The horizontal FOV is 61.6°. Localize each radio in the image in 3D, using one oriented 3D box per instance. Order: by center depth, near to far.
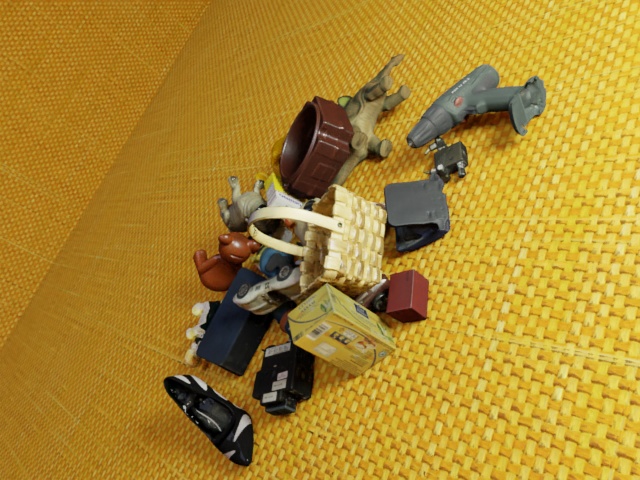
[{"bbox_3d":[-0.180,0.185,1.229,0.131,0.073,0.229,11,71,51],"label":"radio"}]

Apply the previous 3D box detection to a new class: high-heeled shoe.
[{"bbox_3d":[-0.226,0.351,1.075,0.086,0.145,0.249,-57,33,-3],"label":"high-heeled shoe"}]

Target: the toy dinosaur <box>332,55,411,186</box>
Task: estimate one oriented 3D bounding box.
[{"bbox_3d":[0.080,-0.238,1.271,0.199,0.105,0.471,16,77,61],"label":"toy dinosaur"}]

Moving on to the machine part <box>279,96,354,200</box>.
[{"bbox_3d":[-0.016,-0.210,1.229,0.201,0.087,0.202,-56,28,31],"label":"machine part"}]

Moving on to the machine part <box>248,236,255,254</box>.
[{"bbox_3d":[-0.139,-0.031,1.394,0.139,0.039,0.084,-46,30,13],"label":"machine part"}]

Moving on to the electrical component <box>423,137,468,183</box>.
[{"bbox_3d":[0.246,-0.157,1.052,0.078,0.045,0.102,-20,47,40],"label":"electrical component"}]

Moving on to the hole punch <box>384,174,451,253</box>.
[{"bbox_3d":[0.184,-0.046,1.011,0.116,0.092,0.142,-7,47,10],"label":"hole punch"}]

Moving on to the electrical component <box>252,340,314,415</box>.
[{"bbox_3d":[-0.071,0.268,1.044,0.115,0.058,0.134,-23,45,39],"label":"electrical component"}]

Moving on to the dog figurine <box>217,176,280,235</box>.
[{"bbox_3d":[-0.172,-0.047,1.328,0.191,0.121,0.172,-122,36,-44],"label":"dog figurine"}]

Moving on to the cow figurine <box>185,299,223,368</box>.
[{"bbox_3d":[-0.270,0.225,1.305,0.098,0.068,0.167,-19,48,30],"label":"cow figurine"}]

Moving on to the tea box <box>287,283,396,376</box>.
[{"bbox_3d":[0.039,0.156,0.916,0.098,0.169,0.068,-39,39,19],"label":"tea box"}]

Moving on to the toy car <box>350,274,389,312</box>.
[{"bbox_3d":[0.054,0.140,1.017,0.202,0.053,0.089,-46,33,12],"label":"toy car"}]

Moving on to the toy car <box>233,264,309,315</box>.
[{"bbox_3d":[-0.091,0.105,1.092,0.202,0.073,0.056,-25,46,31],"label":"toy car"}]

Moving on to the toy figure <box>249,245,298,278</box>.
[{"bbox_3d":[-0.098,0.045,1.219,0.089,0.082,0.180,-41,9,-10],"label":"toy figure"}]

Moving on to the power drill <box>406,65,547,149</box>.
[{"bbox_3d":[0.300,-0.242,1.012,0.232,0.085,0.207,-46,30,-18],"label":"power drill"}]

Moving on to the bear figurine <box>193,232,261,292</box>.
[{"bbox_3d":[-0.235,0.034,1.339,0.195,0.120,0.132,-60,32,35],"label":"bear figurine"}]

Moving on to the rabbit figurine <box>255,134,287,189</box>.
[{"bbox_3d":[-0.092,-0.171,1.397,0.162,0.121,0.173,-12,71,35],"label":"rabbit figurine"}]

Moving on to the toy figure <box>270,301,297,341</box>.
[{"bbox_3d":[-0.065,0.159,1.129,0.058,0.064,0.155,-17,34,-21],"label":"toy figure"}]

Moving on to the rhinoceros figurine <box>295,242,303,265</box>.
[{"bbox_3d":[-0.002,-0.004,1.182,0.112,0.073,0.190,-19,47,37],"label":"rhinoceros figurine"}]

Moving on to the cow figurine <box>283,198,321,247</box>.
[{"bbox_3d":[0.023,0.004,1.082,0.127,0.085,0.195,-33,81,5],"label":"cow figurine"}]
